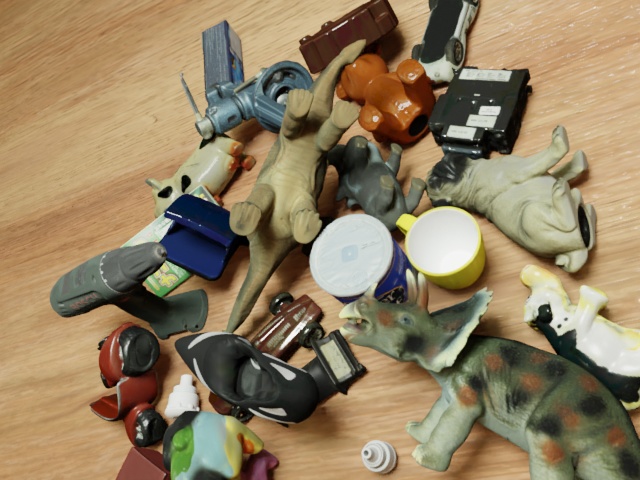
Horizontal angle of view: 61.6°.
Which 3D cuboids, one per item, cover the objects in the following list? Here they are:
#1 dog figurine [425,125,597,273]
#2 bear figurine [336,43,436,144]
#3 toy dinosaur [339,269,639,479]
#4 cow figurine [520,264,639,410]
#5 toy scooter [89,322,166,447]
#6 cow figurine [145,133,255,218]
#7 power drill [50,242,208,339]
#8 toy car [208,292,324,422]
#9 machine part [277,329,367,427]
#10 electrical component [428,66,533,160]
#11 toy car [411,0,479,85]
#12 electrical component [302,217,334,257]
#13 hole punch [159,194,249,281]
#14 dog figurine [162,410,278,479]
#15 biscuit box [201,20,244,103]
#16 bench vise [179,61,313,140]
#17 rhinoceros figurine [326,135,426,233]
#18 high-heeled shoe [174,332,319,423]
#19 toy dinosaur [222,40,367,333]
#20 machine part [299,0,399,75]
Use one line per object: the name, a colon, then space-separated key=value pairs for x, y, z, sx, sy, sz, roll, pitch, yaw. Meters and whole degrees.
dog figurine: x=0.224 y=-0.035 z=0.664 sx=0.191 sy=0.121 sz=0.172 roll=-14 pitch=55 yaw=38
bear figurine: x=0.086 y=-0.235 z=0.814 sx=0.120 sy=0.132 sz=0.196 roll=-45 pitch=58 yaw=15
toy dinosaur: x=0.209 y=0.169 z=0.531 sx=0.405 sy=0.131 sz=0.192 roll=25 pitch=91 yaw=27
cow figurine: x=0.276 y=0.098 z=0.574 sx=0.168 sy=0.068 sz=0.098 roll=36 pitch=98 yaw=39
toy scooter: x=-0.296 y=0.215 z=0.803 sx=0.135 sy=0.075 sz=0.183 roll=-9 pitch=90 yaw=37
cow figurine: x=-0.220 y=-0.106 z=0.939 sx=0.127 sy=0.085 sz=0.195 roll=37 pitch=88 yaw=31
power drill: x=-0.257 y=0.080 z=0.787 sx=0.232 sy=0.207 sz=0.086 roll=-17 pitch=64 yaw=23
toy car: x=-0.080 y=0.157 z=0.745 sx=0.202 sy=0.053 sz=0.089 roll=-48 pitch=50 yaw=0
machine part: x=-0.012 y=0.183 z=0.703 sx=0.139 sy=0.039 sz=0.084 roll=-40 pitch=61 yaw=3
electrical component: x=0.220 y=-0.173 z=0.750 sx=0.115 sy=0.058 sz=0.134 roll=16 pitch=74 yaw=36
toy car: x=0.199 y=-0.330 z=0.846 sx=0.074 sy=0.056 sz=0.201 roll=4 pitch=66 yaw=37
electrical component: x=-0.002 y=-0.002 z=0.802 sx=0.094 sy=0.021 sz=0.063 roll=-1 pitch=65 yaw=30
hole punch: x=-0.172 y=-0.019 z=0.806 sx=0.142 sy=0.092 sz=0.116 roll=23 pitch=43 yaw=-2
dog figurine: x=-0.134 y=0.329 z=0.612 sx=0.109 sy=0.191 sz=0.219 roll=-2 pitch=49 yaw=21
biscuit box: x=-0.190 y=-0.337 z=1.058 sx=0.063 sy=0.059 sz=0.203 roll=-20 pitch=57 yaw=17
bench vise: x=-0.084 y=-0.216 z=0.874 sx=0.224 sy=0.128 sz=0.241 roll=-24 pitch=39 yaw=-27
rhinoceros figurine: x=0.070 y=-0.085 z=0.761 sx=0.190 sy=0.073 sz=0.112 roll=57 pitch=140 yaw=42
high-heeled shoe: x=-0.109 y=0.158 z=0.645 sx=0.249 sy=0.145 sz=0.086 roll=11 pitch=78 yaw=23
toy dinosaur: x=-0.049 y=-0.047 z=0.721 sx=0.105 sy=0.198 sz=0.471 roll=26 pitch=96 yaw=-5
machine part: x=0.045 y=-0.340 z=0.885 sx=0.179 sy=0.056 sz=0.179 roll=-26 pitch=22 yaw=12
